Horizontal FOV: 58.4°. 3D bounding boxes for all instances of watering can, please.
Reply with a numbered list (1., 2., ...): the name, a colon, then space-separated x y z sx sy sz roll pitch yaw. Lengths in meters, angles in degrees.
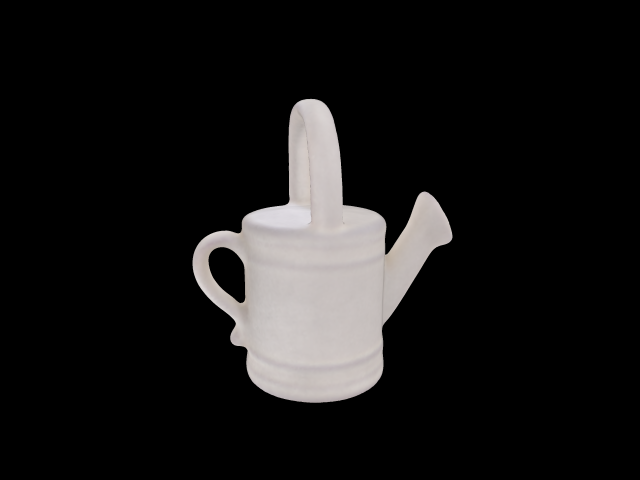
1. watering can: 0.003 0.001 0.402 0.173 0.194 0.100 -9 16 -31
